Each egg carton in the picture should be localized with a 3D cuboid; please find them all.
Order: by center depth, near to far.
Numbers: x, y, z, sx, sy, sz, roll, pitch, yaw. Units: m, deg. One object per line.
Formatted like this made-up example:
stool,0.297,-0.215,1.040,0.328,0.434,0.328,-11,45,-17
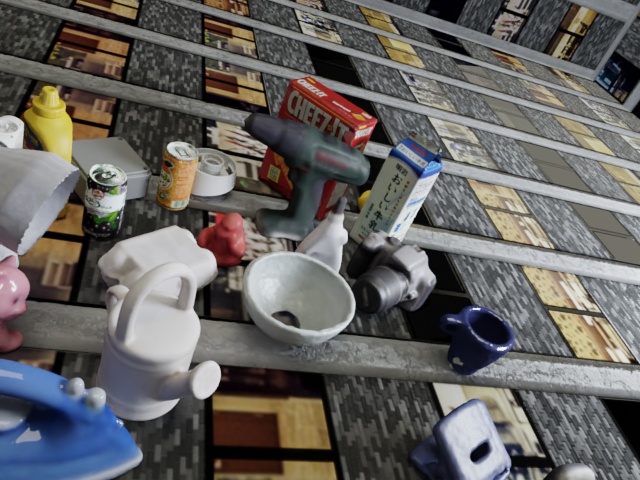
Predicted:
egg carton,-0.222,0.040,0.799,0.107,0.069,0.151,40,38,22

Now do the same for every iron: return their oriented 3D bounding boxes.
iron,-0.290,0.160,0.540,0.259,0.141,0.118,11,37,-17

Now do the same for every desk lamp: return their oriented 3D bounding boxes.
desk lamp,-0.399,-0.035,0.668,0.203,0.213,0.118,20,35,-5

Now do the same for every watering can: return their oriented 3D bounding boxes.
watering can,-0.177,0.106,0.630,0.172,0.194,0.101,27,35,5

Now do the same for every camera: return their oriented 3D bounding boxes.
camera,0.105,0.054,0.945,0.143,0.101,0.137,40,38,22

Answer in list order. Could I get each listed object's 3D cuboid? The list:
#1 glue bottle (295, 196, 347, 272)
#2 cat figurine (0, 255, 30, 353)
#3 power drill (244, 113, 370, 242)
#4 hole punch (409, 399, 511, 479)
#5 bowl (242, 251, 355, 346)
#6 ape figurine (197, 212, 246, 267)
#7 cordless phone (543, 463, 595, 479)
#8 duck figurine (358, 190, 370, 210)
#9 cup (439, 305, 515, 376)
glue bottle,0.008,0.003,0.892,0.078,0.173,0.037,15,36,-12
cat figurine,-0.369,0.077,0.624,0.067,0.117,0.128,29,35,8
power drill,-0.039,-0.101,0.970,0.230,0.208,0.075,7,38,-23
hole punch,0.187,0.268,0.720,0.109,0.091,0.101,-14,50,-42
bowl,-0.038,0.096,0.829,0.168,0.074,0.167,16,36,-11
ape figurine,-0.145,-0.004,0.883,0.077,0.092,0.076,37,37,18
cordless phone,0.265,0.308,0.632,0.148,0.185,0.094,3,40,-27
duck figurine,0.130,-0.095,1.168,0.105,0.086,0.077,-17,51,-43
cup,0.225,0.160,0.881,0.118,0.095,0.091,16,36,-11
